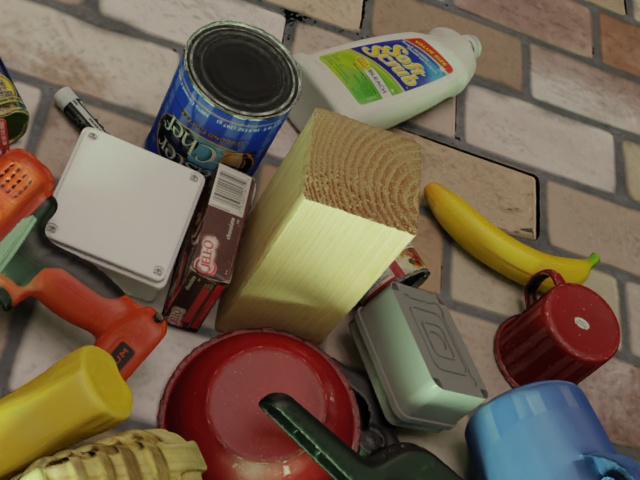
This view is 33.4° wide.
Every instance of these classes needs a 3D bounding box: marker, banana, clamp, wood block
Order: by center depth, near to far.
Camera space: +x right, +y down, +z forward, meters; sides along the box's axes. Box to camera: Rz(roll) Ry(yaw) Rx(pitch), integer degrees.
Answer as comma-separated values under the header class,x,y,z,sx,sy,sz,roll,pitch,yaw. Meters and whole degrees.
class,x,y,z,sx,sy,sz,roll,pitch,yaw
clamp,0.034,0.208,0.790,0.209,0.036,0.164,15,78,-33
wood block,-0.005,0.001,0.852,0.090,0.206,0.090,17,54,-15
clamp,0.031,0.177,0.864,0.120,0.039,0.171,-25,71,-40
marker,-0.191,-0.086,0.942,0.121,0.020,0.020,48,52,9
banana,0.186,0.007,1.049,0.197,0.037,0.069,25,37,-10

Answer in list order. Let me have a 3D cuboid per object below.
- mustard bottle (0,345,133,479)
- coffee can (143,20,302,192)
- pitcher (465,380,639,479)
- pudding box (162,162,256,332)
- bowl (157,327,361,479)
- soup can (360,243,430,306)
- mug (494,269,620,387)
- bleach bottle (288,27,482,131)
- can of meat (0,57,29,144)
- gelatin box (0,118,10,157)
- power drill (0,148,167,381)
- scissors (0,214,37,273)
class,x,y,z,sx,sy,sz,roll,pitch,yaw
mustard bottle,-0.223,0.140,0.714,0.191,0.096,0.058,-29,90,1
coffee can,-0.087,-0.105,0.924,0.102,0.140,0.103,12,55,-18
pitcher,0.207,0.230,0.832,0.145,0.149,0.243,45,22,-53
pudding box,-0.093,0.007,0.882,0.039,0.090,0.113,23,52,-12
bowl,-0.044,0.134,0.820,0.162,0.055,0.162,3,64,-7
soup can,0.043,0.007,0.960,0.068,0.069,0.102,-22,70,-34
mug,0.218,0.081,0.984,0.093,0.082,0.117,6,58,-22
bleach bottle,0.074,-0.172,1.095,0.250,0.068,0.102,-28,74,-38
can of meat,-0.303,-0.118,0.886,0.101,0.058,0.084,-20,72,-33
gelatin box,-0.280,-0.048,0.839,0.073,0.030,0.089,-14,106,-33
power drill,-0.222,0.053,0.788,0.187,0.057,0.184,43,82,-5
scissors,-0.284,0.056,0.747,0.096,0.016,0.201,23,83,0
